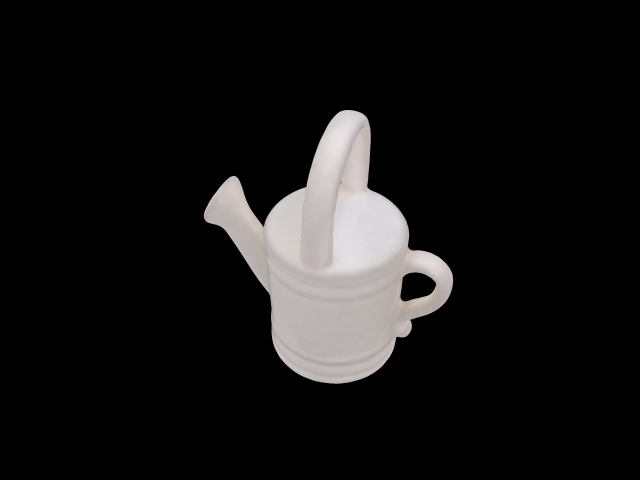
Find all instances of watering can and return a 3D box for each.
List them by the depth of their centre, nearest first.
[{"bbox_3d":[0.003,0.003,0.398,0.173,0.194,0.101,0,42,0],"label":"watering can"}]
